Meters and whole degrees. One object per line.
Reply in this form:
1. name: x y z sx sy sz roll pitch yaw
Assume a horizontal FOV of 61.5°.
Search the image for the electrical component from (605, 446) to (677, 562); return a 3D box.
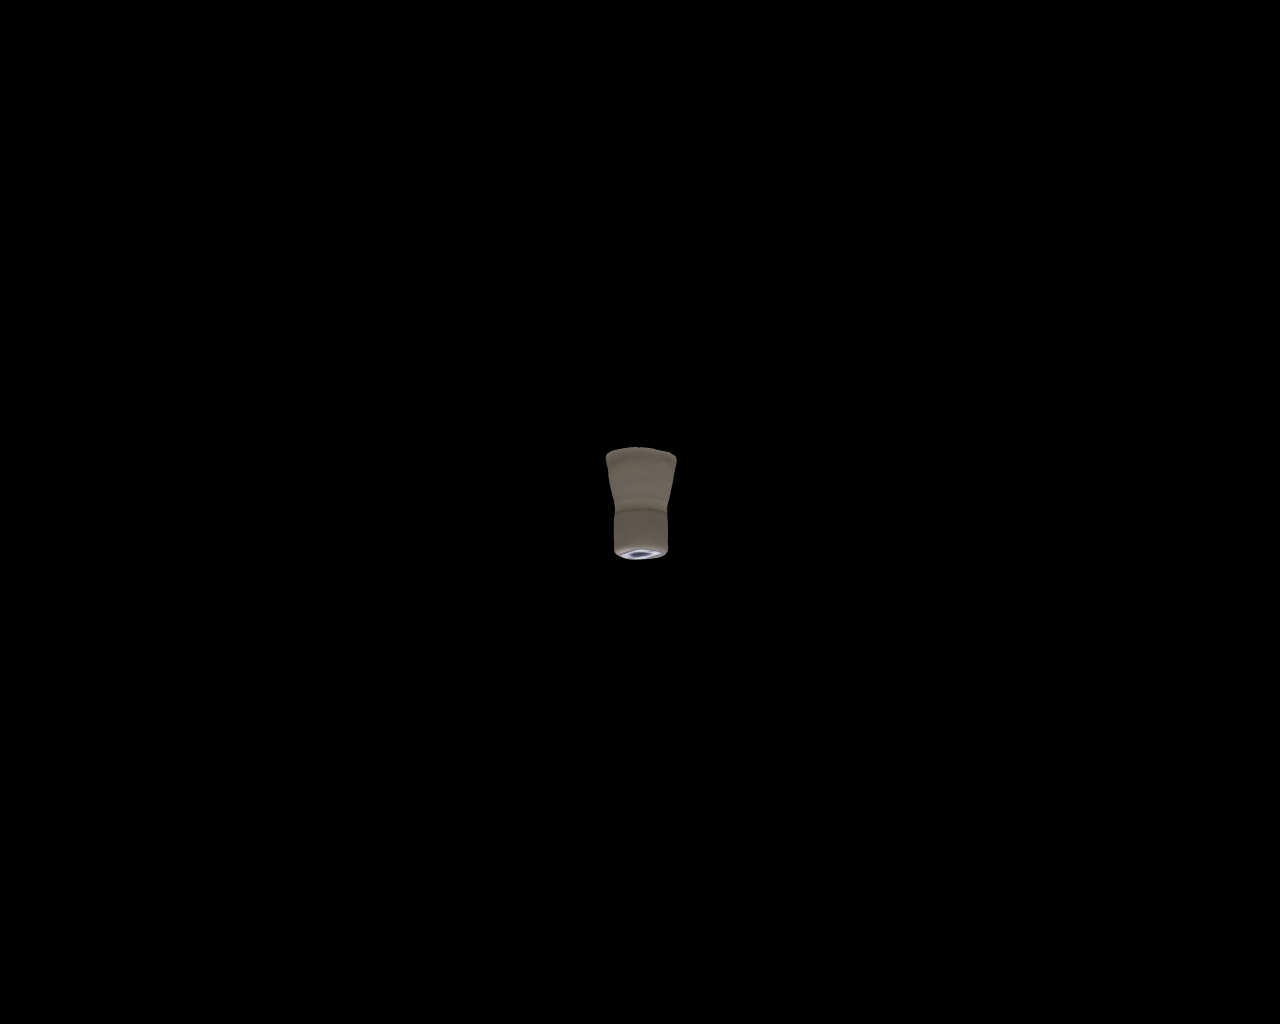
1. electrical component: 0.001 -0.003 0.650 0.044 0.065 0.044 0 -16 0
